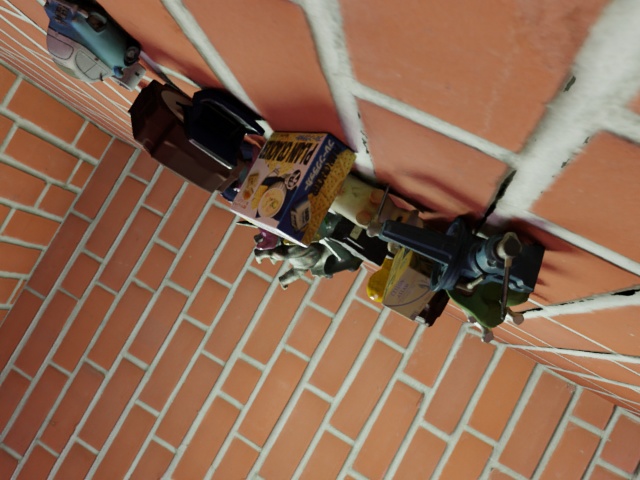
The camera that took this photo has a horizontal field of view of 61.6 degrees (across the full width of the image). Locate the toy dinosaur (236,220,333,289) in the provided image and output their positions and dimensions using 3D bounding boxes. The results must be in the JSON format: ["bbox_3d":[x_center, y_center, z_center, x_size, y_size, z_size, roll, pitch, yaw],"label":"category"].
[{"bbox_3d":[-0.058,0.014,1.389,0.131,0.192,0.404,65,-176,23],"label":"toy dinosaur"}]

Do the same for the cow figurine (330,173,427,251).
[{"bbox_3d":[0.092,-0.047,0.910,0.195,0.085,0.127,32,-177,23],"label":"cow figurine"}]

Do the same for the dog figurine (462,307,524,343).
[{"bbox_3d":[0.333,0.104,1.169,0.191,0.121,0.172,-121,11,-61],"label":"dog figurine"}]

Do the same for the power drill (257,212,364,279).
[{"bbox_3d":[-0.003,-0.004,1.251,0.232,0.086,0.207,-17,126,22],"label":"power drill"}]

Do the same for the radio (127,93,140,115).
[{"bbox_3d":[-0.342,-0.264,1.289,0.131,0.073,0.229,28,176,14],"label":"radio"}]

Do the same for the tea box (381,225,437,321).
[{"bbox_3d":[0.172,0.052,0.958,0.068,0.098,0.170,30,-149,1],"label":"tea box"}]

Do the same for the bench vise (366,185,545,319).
[{"bbox_3d":[0.186,0.016,0.782,0.241,0.128,0.223,20,180,2],"label":"bench vise"}]

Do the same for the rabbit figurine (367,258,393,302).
[{"bbox_3d":[0.156,0.056,1.149,0.122,0.173,0.162,23,169,28],"label":"rabbit figurine"}]

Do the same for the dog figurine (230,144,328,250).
[{"bbox_3d":[-0.089,-0.092,1.117,0.192,0.219,0.108,-9,-175,6],"label":"dog figurine"}]

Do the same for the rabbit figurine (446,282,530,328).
[{"bbox_3d":[0.301,0.088,0.967,0.170,0.121,0.159,13,-179,-41],"label":"rabbit figurine"}]

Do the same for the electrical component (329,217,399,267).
[{"bbox_3d":[0.100,-0.017,1.020,0.134,0.115,0.058,34,176,-31],"label":"electrical component"}]

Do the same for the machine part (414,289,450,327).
[{"bbox_3d":[0.242,0.100,1.133,0.056,0.179,0.179,26,175,25],"label":"machine part"}]

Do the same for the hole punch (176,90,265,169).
[{"bbox_3d":[-0.165,-0.201,0.912,0.142,0.092,0.116,29,-155,-36],"label":"hole punch"}]

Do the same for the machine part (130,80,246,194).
[{"bbox_3d":[-0.246,-0.188,0.997,0.201,0.087,0.201,30,-160,-37],"label":"machine part"}]

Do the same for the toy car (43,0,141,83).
[{"bbox_3d":[-0.359,-0.297,0.824,0.109,0.103,0.161,28,178,10],"label":"toy car"}]
